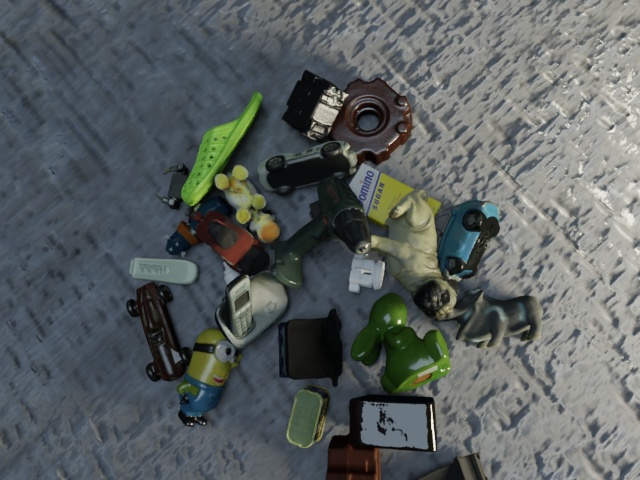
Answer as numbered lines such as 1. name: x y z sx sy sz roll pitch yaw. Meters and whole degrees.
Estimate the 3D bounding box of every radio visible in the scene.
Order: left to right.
1. radio: 0.125 0.295 0.886 0.131 0.229 0.073 -1 75 11

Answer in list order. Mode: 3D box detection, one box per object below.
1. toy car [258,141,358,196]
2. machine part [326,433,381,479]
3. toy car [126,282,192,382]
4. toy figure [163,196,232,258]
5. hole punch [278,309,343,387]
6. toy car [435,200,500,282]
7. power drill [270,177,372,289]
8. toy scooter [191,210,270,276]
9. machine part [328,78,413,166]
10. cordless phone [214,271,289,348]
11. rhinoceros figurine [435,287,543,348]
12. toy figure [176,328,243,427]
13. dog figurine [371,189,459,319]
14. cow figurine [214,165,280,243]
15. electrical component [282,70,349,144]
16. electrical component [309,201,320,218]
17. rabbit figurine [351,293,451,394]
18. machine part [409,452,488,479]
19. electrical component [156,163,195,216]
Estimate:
1. toy car: -0.025 -0.143 1.069 0.202 0.073 0.056 -12 34 12
2. machine part: 0.056 0.431 0.880 0.087 0.201 0.201 0 78 6
3. toy car: -0.321 0.181 1.065 0.089 0.053 0.202 -24 77 6
4. toy figure: -0.250 -0.025 1.094 0.154 0.057 0.064 -40 70 4
5. hole punch: -0.022 0.204 1.008 0.116 0.092 0.142 3 74 -21
6. toy car: 0.259 -0.008 1.002 0.103 0.109 0.161 31 102 37
7. power drill: -0.002 -0.003 0.975 0.207 0.086 0.232 -48 30 28
8. toy scooter: -0.180 -0.001 1.031 0.135 0.183 0.075 31 79 34
9. machine part: 0.097 -0.241 1.090 0.179 0.056 0.179 -2 78 9
10. cordless phone: -0.123 0.098 0.971 0.089 0.184 0.146 39 58 21
11. rhinoceros figurine: 0.305 0.139 0.971 0.190 0.073 0.112 -4 79 7
12. toy figure: -0.218 0.256 1.019 0.089 0.082 0.180 23 85 10
13. dog figurine: 0.189 0.024 0.953 0.191 0.121 0.172 39 97 7
14. cow figurine: -0.142 -0.066 1.078 0.068 0.098 0.167 -32 94 -5
15. electrical component: -0.017 -0.270 1.077 0.114 0.058 0.134 -61 39 15
16. electrical component: 0.010 -0.061 1.081 0.063 0.021 0.094 -19 77 4
17. rabbit figurine: 0.139 0.185 0.983 0.159 0.121 0.170 -30 58 8
18. machine part: 0.225 0.425 0.942 0.139 0.039 0.084 -16 82 3
19. electrical component: -0.292 -0.107 1.123 0.078 0.045 0.102 15 81 13
